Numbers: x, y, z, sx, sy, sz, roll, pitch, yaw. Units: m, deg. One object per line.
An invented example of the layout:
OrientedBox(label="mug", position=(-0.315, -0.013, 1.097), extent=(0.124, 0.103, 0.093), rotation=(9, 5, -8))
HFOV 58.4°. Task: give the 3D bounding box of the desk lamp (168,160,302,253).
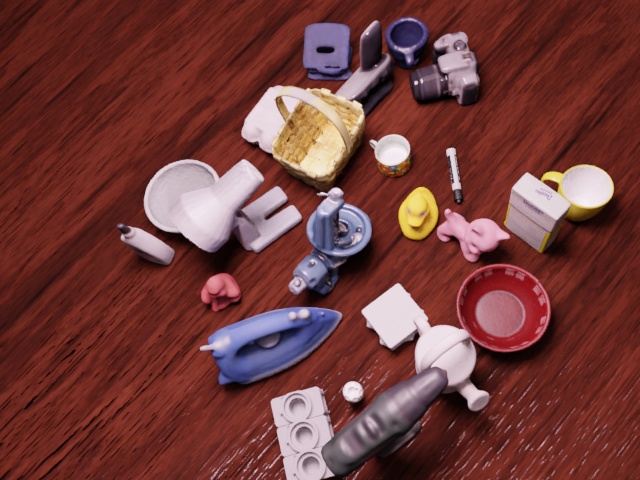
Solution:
OrientedBox(label="desk lamp", position=(-0.162, -0.058, 1.104), extent=(0.203, 0.214, 0.117), rotation=(-37, 67, -4))

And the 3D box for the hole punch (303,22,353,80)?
OrientedBox(label="hole punch", position=(0.019, -0.418, 1.275), extent=(0.108, 0.091, 0.101), rotation=(4, 70, 12))

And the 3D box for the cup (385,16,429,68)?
OrientedBox(label="cup", position=(0.190, -0.406, 1.236), extent=(0.091, 0.095, 0.118), rotation=(-7, 68, 8))

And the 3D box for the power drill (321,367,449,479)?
OrientedBox(label="power drill", position=(0.111, 0.293, 0.924), extent=(0.230, 0.209, 0.075), rotation=(-38, 67, -5))

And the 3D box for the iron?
OrientedBox(label="iron", position=(-0.088, 0.169, 1.044), extent=(0.258, 0.142, 0.118), rotation=(-23, 67, 1))

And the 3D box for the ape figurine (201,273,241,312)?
OrientedBox(label="ape figurine", position=(-0.197, 0.096, 1.118), extent=(0.077, 0.092, 0.076), rotation=(11, 72, 14))

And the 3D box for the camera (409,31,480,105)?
OrientedBox(label="camera", position=(0.255, -0.357, 1.203), extent=(0.136, 0.101, 0.143), rotation=(-13, 68, 5))

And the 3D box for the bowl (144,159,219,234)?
OrientedBox(label="bowl", position=(-0.279, -0.081, 1.210), extent=(0.167, 0.075, 0.167), rotation=(-3, 69, 9))

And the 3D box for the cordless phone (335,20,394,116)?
OrientedBox(label="cordless phone", position=(0.083, -0.358, 1.189), extent=(0.094, 0.185, 0.148), rotation=(35, 79, 21))

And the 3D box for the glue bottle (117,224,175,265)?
OrientedBox(label="glue bottle", position=(-0.357, 0.003, 1.139), extent=(0.078, 0.173, 0.037), rotation=(13, 72, 15))

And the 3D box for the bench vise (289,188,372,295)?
OrientedBox(label="bench vise", position=(0.021, 0.007, 1.043), extent=(0.121, 0.220, 0.207), rotation=(15, 73, 16))

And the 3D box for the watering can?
OrientedBox(label="watering can", position=(0.213, 0.198, 0.949), extent=(0.172, 0.194, 0.101), rotation=(32, 78, 20))

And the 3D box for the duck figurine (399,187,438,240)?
OrientedBox(label="duck figurine", position=(0.190, -0.061, 1.110), extent=(0.077, 0.086, 0.104), rotation=(10, 72, 14))

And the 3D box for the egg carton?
OrientedBox(label="egg carton", position=(-0.094, -0.262, 1.248), extent=(0.107, 0.069, 0.150), rotation=(30, 77, 19))

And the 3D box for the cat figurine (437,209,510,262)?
OrientedBox(label="cat figurine", position=(0.281, -0.016, 1.059), extent=(0.127, 0.118, 0.067), rotation=(38, 80, 21))
